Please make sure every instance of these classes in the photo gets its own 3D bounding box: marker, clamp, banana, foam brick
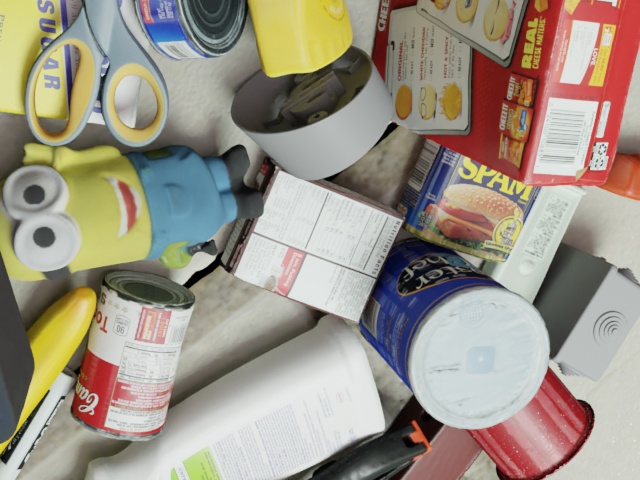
[{"bbox_3d":[-0.212,0.145,0.767,0.020,0.020,0.121,30,95,-29],"label":"marker"},{"bbox_3d":[0.006,0.198,0.838,0.171,0.120,0.039,-23,75,-14],"label":"clamp"},{"bbox_3d":[-0.215,0.114,0.728,0.037,0.070,0.197,38,81,-16],"label":"banana"},{"bbox_3d":[0.091,0.172,0.884,0.051,0.053,0.078,36,93,-29],"label":"foam brick"}]

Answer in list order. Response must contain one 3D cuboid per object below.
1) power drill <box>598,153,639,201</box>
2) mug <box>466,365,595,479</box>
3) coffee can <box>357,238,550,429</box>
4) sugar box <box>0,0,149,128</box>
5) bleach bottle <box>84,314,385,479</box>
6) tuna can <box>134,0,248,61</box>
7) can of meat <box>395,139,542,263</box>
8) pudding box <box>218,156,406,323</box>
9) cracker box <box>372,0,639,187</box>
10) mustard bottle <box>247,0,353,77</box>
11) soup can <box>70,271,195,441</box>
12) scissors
[{"bbox_3d":[0.285,-0.122,0.859,0.184,0.057,0.188,11,104,-26],"label":"power drill"},{"bbox_3d":[0.156,0.124,0.841,0.093,0.117,0.081,-32,105,34],"label":"mug"},{"bbox_3d":[0.093,0.065,0.790,0.102,0.140,0.103,-4,105,-14],"label":"coffee can"},{"bbox_3d":[-0.196,-0.127,0.662,0.176,0.048,0.093,5,106,-23],"label":"sugar box"},{"bbox_3d":[-0.079,0.151,0.800,0.250,0.068,0.102,-23,121,-12],"label":"bleach bottle"},{"bbox_3d":[-0.080,-0.158,0.679,0.086,0.034,0.086,-10,101,-62],"label":"tuna can"},{"bbox_3d":[0.116,-0.036,0.821,0.102,0.057,0.084,17,103,-26],"label":"can of meat"},{"bbox_3d":[-0.005,0.001,0.787,0.113,0.039,0.090,21,97,-23],"label":"pudding box"},{"bbox_3d":[0.115,-0.141,0.692,0.072,0.214,0.164,0,108,-25],"label":"cracker box"},{"bbox_3d":[-0.027,-0.208,0.679,0.058,0.096,0.191,-4,115,22],"label":"mustard bottle"},{"bbox_3d":[-0.131,0.080,0.750,0.068,0.069,0.102,10,103,-26],"label":"soup can"},{"bbox_3d":[-0.113,-0.140,0.636,0.096,0.016,0.202,23,108,-14],"label":"scissors"}]
